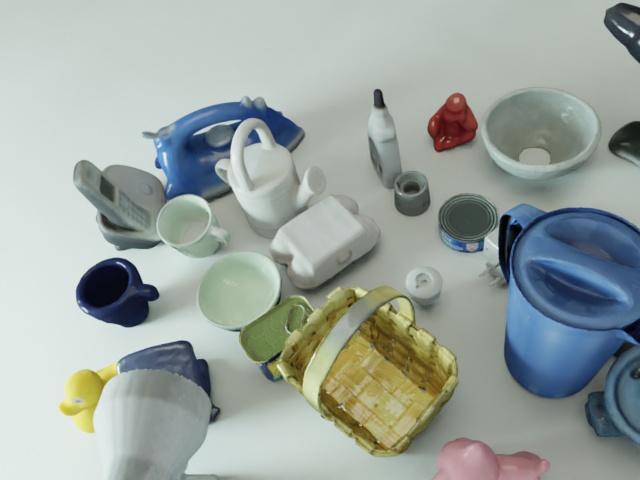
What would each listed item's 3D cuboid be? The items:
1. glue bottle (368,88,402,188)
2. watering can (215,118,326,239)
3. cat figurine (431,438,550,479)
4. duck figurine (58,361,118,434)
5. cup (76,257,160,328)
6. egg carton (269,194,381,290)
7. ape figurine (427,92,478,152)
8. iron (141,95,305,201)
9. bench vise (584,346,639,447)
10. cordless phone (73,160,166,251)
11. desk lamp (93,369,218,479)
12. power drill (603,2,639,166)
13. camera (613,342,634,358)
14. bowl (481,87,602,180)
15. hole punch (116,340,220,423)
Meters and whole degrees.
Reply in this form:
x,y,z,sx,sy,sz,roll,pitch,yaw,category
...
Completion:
x,y,z,sx,sy,sz,roll,pitch,yaw,category
0.094,-0.157,0.854,0.037,0.173,0.078,-20,56,-1,glue bottle
-0.076,-0.095,0.836,0.172,0.194,0.101,-5,57,9,watering can
0.180,0.245,0.610,0.127,0.118,0.067,-4,57,9,cat figurine
-0.296,0.197,0.756,0.077,0.086,0.105,32,69,28,duck figurine
-0.272,0.085,0.818,0.117,0.095,0.091,2,58,13,cup
0.008,0.003,0.831,0.150,0.069,0.107,-36,58,-12,egg carton
0.211,-0.192,0.902,0.077,0.092,0.076,21,64,23,ape figurine
-0.156,-0.171,0.933,0.258,0.142,0.118,-25,56,-5,iron
0.390,0.141,0.573,0.207,0.220,0.121,-17,56,0,bench vise
-0.311,-0.080,0.879,0.094,0.185,0.147,-16,56,1,cordless phone
-0.167,0.267,0.608,0.118,0.214,0.203,-8,56,7,desk lamp
0.471,-0.194,0.780,0.076,0.209,0.229,-42,59,-15,power drill
0.399,0.051,0.701,0.137,0.101,0.143,-15,56,2,camera
0.325,-0.147,0.860,0.167,0.075,0.167,-5,57,8,bowl
-0.196,0.193,0.736,0.108,0.091,0.101,-16,56,1,hole punch
